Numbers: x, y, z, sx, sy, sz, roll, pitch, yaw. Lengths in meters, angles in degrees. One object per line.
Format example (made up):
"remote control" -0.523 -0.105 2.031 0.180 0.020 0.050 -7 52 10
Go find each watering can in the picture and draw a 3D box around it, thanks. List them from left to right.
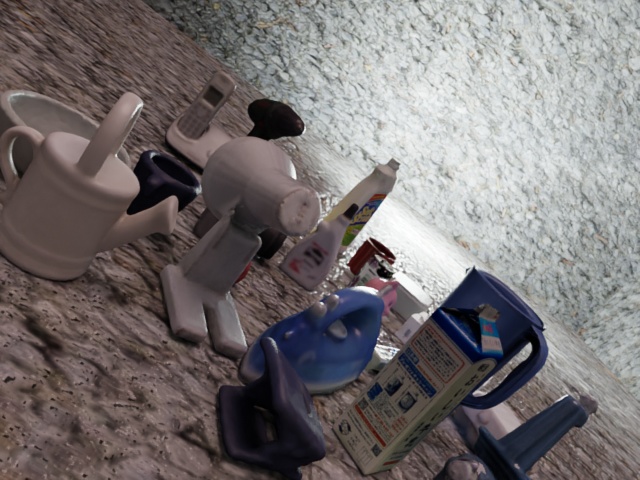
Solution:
"watering can" -0.226 -0.060 0.574 0.173 0.194 0.100 28 18 -36

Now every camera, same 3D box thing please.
"camera" -0.117 -0.032 0.942 0.137 0.100 0.143 37 15 -9

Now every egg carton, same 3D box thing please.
"egg carton" 0.285 0.317 0.936 0.107 0.069 0.150 31 17 -28

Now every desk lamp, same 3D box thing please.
"desk lamp" -0.093 -0.006 0.697 0.118 0.213 0.202 28 18 -36

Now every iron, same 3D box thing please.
"iron" 0.010 0.112 0.737 0.118 0.141 0.259 45 16 21

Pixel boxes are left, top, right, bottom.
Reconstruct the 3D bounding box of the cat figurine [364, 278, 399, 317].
"cat figurine" 0.085 0.105 0.985 0.067 0.117 0.128 46 16 27

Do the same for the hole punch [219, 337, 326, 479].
"hole punch" -0.036 0.164 0.569 0.101 0.091 0.108 31 17 -28

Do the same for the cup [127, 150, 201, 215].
"cup" -0.224 -0.056 0.766 0.092 0.095 0.118 37 15 -7

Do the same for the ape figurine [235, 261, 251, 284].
"ape figurine" -0.123 0.011 0.813 0.076 0.092 0.078 41 15 7

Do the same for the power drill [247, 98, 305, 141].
"power drill" -0.128 -0.206 1.220 0.076 0.208 0.229 28 18 -35

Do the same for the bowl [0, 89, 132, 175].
"bowl" -0.326 -0.108 0.711 0.168 0.074 0.167 36 15 -11

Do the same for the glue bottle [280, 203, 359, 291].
"glue bottle" 0.009 0.004 0.996 0.078 0.173 0.037 37 15 -5

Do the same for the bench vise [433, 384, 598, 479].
"bench vise" 0.231 0.264 0.666 0.121 0.219 0.208 45 16 23

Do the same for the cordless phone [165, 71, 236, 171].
"cordless phone" -0.206 -0.230 1.147 0.148 0.185 0.094 36 15 -11
